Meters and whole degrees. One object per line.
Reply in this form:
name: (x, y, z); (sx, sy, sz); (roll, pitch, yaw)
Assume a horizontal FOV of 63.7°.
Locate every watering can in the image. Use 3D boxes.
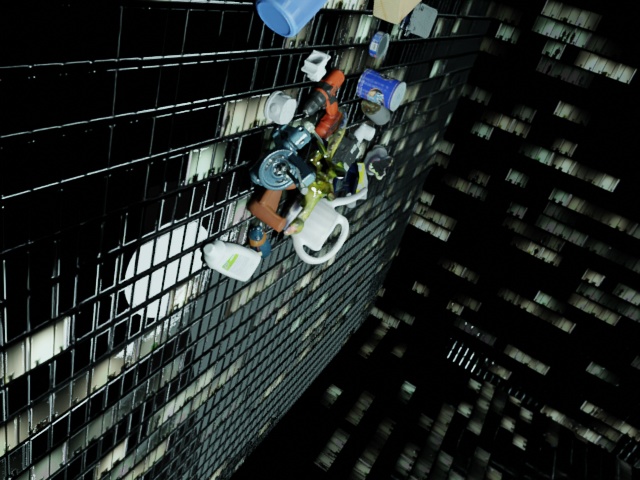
watering can: (0.005, -0.087, 1.732); (0.353, 0.224, 0.102); (-59, -177, -23)

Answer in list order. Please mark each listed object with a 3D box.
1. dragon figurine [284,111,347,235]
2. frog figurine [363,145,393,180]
dragon figurine: (-0.015, -0.187, 1.579); (0.238, 0.122, 0.419); (-45, -160, 57)
frog figurine: (0.242, -0.350, 2.236); (0.163, 0.123, 0.134); (-102, -163, -59)
